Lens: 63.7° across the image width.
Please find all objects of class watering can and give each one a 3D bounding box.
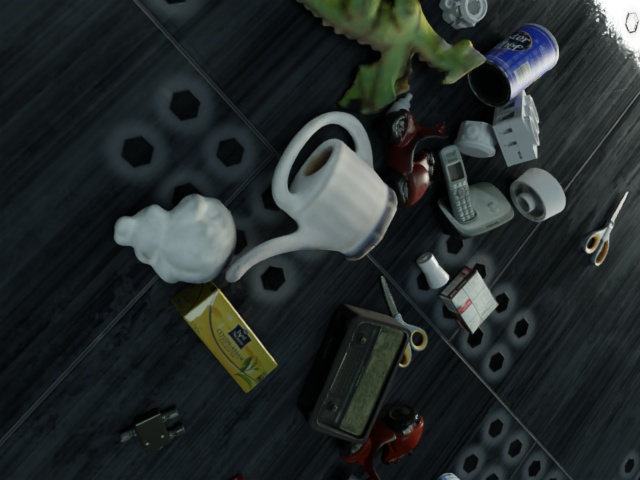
[{"bbox_3d":[0.003,-0.042,0.841,0.222,0.104,0.352,38,70,-27],"label":"watering can"}]

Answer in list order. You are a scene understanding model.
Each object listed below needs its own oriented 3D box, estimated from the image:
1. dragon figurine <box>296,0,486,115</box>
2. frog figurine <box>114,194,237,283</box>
[{"bbox_3d":[0.079,-0.329,0.852,0.411,0.124,0.239,-3,107,-10],"label":"dragon figurine"},{"bbox_3d":[-0.207,-0.007,0.746,0.158,0.125,0.136,19,111,-40],"label":"frog figurine"}]
